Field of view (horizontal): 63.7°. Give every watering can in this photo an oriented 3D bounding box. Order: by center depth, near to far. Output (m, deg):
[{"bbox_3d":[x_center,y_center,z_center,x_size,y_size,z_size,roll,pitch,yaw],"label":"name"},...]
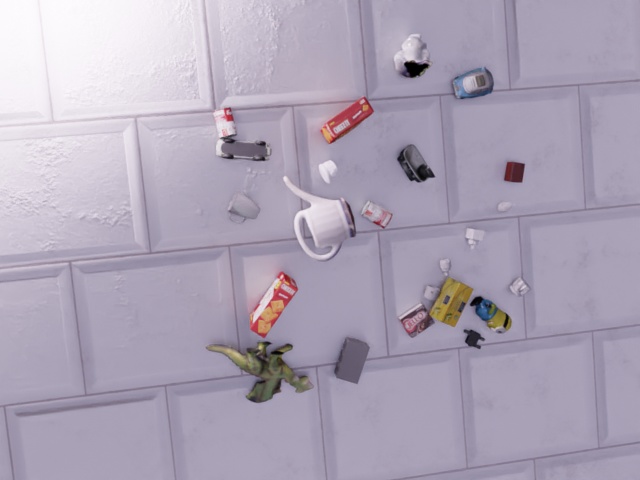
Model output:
[{"bbox_3d":[0.006,-0.096,1.908,0.225,0.104,0.346,-19,95,-6],"label":"watering can"}]

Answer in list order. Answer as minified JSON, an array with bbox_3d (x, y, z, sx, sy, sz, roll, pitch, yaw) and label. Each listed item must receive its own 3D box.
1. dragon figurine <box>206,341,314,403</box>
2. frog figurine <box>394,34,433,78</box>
[{"bbox_3d":[-0.224,0.504,1.921,0.410,0.123,0.240,5,101,-5],"label":"dragon figurine"},{"bbox_3d":[0.343,-0.691,1.933,0.137,0.120,0.163,-10,59,2],"label":"frog figurine"}]
